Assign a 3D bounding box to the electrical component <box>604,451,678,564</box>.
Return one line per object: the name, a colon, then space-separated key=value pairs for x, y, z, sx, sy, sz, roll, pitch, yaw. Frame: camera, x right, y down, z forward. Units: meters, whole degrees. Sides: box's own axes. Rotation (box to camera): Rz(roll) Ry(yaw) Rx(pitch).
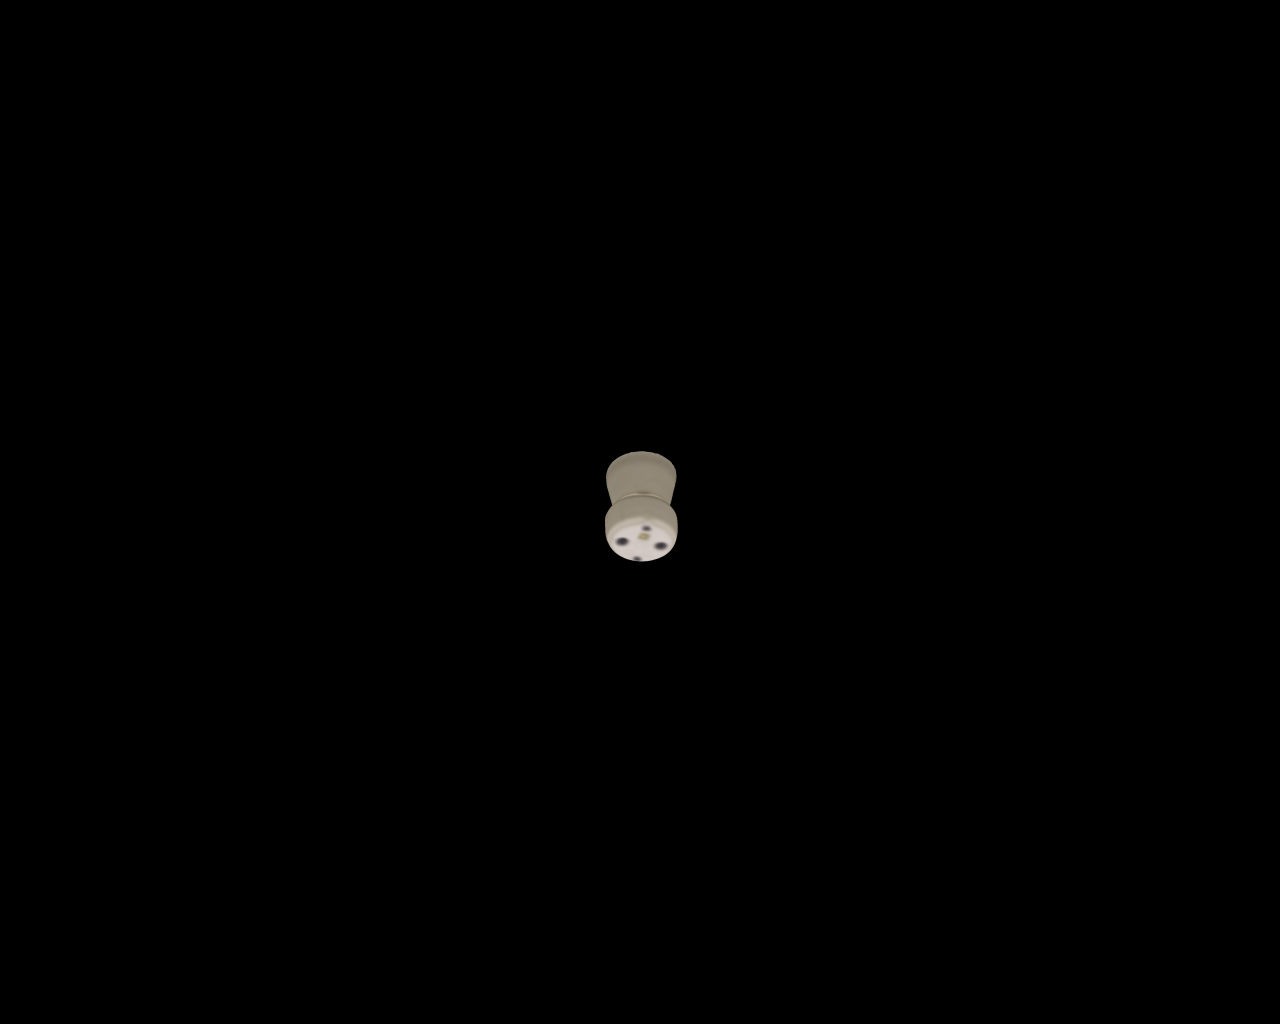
electrical component: x=0.001 y=-0.003 z=0.650 sx=0.045 sy=0.055 sz=0.044 roll=0 pitch=-39 yaw=0
